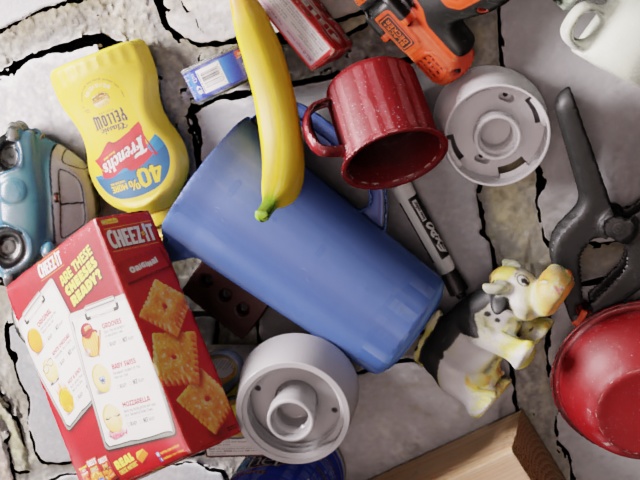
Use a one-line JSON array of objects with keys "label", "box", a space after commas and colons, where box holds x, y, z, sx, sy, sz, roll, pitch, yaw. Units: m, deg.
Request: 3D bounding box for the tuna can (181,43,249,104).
[{"label": "tuna can", "box": [-0.078, -0.153, 0.949, 0.086, 0.086, 0.034, -22, 101, 21]}]

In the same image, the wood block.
[{"label": "wood block", "box": [0.120, 0.256, 1.013, 0.206, 0.090, 0.091, -30, 96, 23]}]

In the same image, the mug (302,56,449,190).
[{"label": "mug", "box": [0.041, -0.099, 0.902, 0.117, 0.093, 0.081, -9, 63, -14]}]

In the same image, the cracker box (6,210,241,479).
[{"label": "cracker box", "box": [-0.179, 0.104, 0.952, 0.164, 0.071, 0.214, -31, 78, 40]}]

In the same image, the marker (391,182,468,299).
[{"label": "marker", "box": [0.102, 0.001, 0.978, 0.020, 0.020, 0.121, -26, 97, 22]}]

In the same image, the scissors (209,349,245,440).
[{"label": "scissors", "box": [-0.126, 0.181, 1.002, 0.096, 0.016, 0.202, 42, 116, -2]}]

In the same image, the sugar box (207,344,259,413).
[{"label": "sugar box", "box": [-0.065, 0.135, 1.028, 0.176, 0.093, 0.048, 0, 109, 17]}]

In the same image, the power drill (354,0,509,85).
[{"label": "power drill", "box": [0.090, -0.224, 0.844, 0.184, 0.057, 0.188, 45, 152, -10]}]

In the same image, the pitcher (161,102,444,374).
[{"label": "pitcher", "box": [-0.006, 0.001, 0.958, 0.243, 0.144, 0.149, 36, 139, -1]}]

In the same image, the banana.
[{"label": "banana", "box": [-0.041, -0.111, 0.885, 0.037, 0.069, 0.198, -10, 83, 14]}]

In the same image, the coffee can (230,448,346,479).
[{"label": "coffee can", "box": [-0.041, 0.253, 1.031, 0.103, 0.140, 0.103, 5, 108, 15]}]

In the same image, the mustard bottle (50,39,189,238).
[{"label": "mustard bottle", "box": [-0.178, -0.086, 1.013, 0.096, 0.058, 0.191, -17, 101, 15]}]

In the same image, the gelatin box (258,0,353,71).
[{"label": "gelatin box", "box": [-0.015, -0.192, 0.925, 0.030, 0.073, 0.089, -40, 92, 21]}]

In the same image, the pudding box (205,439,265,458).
[{"label": "pudding box", "box": [-0.048, 0.177, 1.038, 0.114, 0.090, 0.039, -7, 103, 18]}]

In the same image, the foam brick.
[{"label": "foam brick", "box": [-0.084, 0.046, 1.029, 0.078, 0.051, 0.053, 38, 113, 3]}]

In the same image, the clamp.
[{"label": "clamp", "box": [0.246, -0.024, 0.915, 0.164, 0.036, 0.210, 23, 114, 0]}]

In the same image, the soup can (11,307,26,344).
[{"label": "soup can", "box": [-0.249, 0.069, 1.076, 0.102, 0.068, 0.068, -12, 103, 20]}]

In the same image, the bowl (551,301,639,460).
[{"label": "bowl", "box": [0.285, 0.136, 0.931, 0.162, 0.055, 0.162, 4, 116, 7]}]
